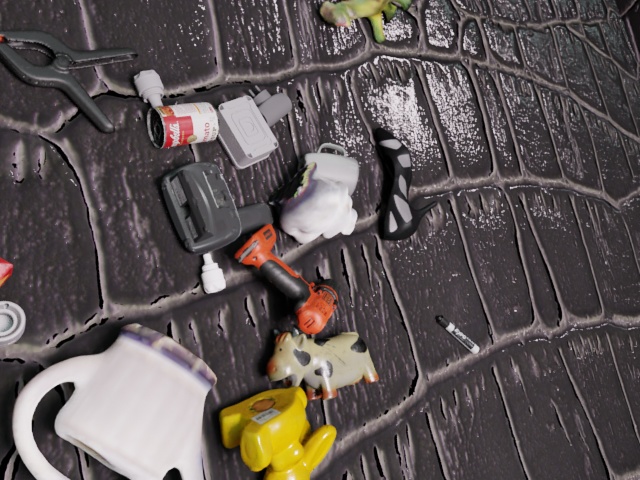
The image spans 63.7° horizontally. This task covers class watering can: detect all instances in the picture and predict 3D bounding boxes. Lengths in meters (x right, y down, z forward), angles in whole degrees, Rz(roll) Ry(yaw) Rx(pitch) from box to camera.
[{"bbox_3d":[-0.214,0.257,0.685,0.345,0.102,0.229,39,55,-16],"label":"watering can"}]

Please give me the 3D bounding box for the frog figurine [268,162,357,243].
[{"bbox_3d":[0.003,-0.047,0.943,0.157,0.124,0.138,42,87,-25],"label":"frog figurine"}]

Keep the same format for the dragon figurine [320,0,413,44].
[{"bbox_3d":[0.104,-0.633,1.245,0.242,0.120,0.419,24,59,-15],"label":"dragon figurine"}]
